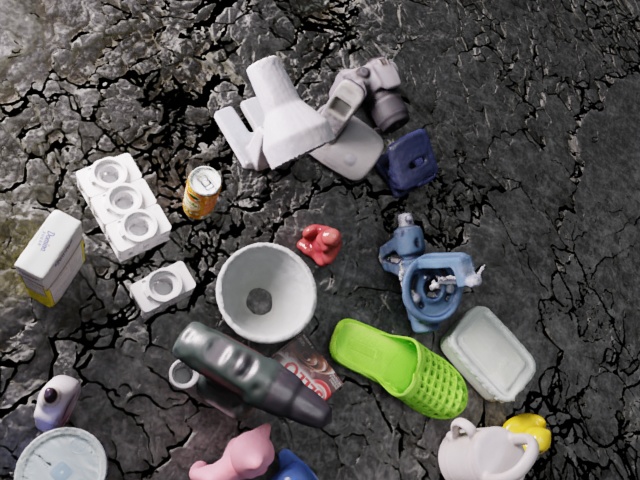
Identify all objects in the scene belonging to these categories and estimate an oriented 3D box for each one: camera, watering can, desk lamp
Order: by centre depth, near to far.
[{"bbox_3d":[0.285,0.355,0.915,0.173,0.193,0.101,29,64,-7],"label":"watering can"},{"bbox_3d":[-0.082,-0.199,0.981,0.118,0.213,0.203,-29,82,-26],"label":"desk lamp"},{"bbox_3d":[0.115,-0.286,1.148,0.143,0.100,0.137,-22,79,-25],"label":"camera"}]

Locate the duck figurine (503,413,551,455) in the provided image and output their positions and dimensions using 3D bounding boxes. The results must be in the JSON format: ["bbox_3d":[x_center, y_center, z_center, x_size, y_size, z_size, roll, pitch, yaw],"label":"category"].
[{"bbox_3d":[0.372,0.350,1.009,0.105,0.086,0.077,-37,85,-27],"label":"duck figurine"}]

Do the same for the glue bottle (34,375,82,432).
[{"bbox_3d":[-0.349,0.212,0.754,0.037,0.173,0.078,21,65,-11],"label":"glue bottle"}]

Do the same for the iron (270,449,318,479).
[{"bbox_3d":[0.006,0.430,0.816,0.119,0.141,0.258,-38,86,-27],"label":"iron"}]

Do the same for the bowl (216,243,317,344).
[{"bbox_3d":[-0.093,0.094,0.945,0.168,0.074,0.167,7,68,-17],"label":"bowl"}]

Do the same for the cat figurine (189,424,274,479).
[{"bbox_3d":[-0.118,0.324,0.825,0.128,0.117,0.067,-31,83,-26],"label":"cat figurine"}]

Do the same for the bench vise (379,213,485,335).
[{"bbox_3d":[0.180,0.048,0.978,0.122,0.219,0.207,-32,83,-26],"label":"bench vise"}]

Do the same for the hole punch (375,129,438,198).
[{"bbox_3d":[0.179,-0.151,1.125,0.109,0.091,0.101,-30,82,-26],"label":"hole punch"}]

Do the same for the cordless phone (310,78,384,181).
[{"bbox_3d":[0.059,-0.203,1.049,0.148,0.184,0.094,31,63,-6],"label":"cordless phone"}]

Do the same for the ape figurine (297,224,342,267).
[{"bbox_3d":[0.009,0.004,1.006,0.076,0.092,0.078,-7,73,-22],"label":"ape figurine"}]

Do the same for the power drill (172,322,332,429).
[{"bbox_3d":[-0.107,0.205,0.823,0.230,0.208,0.076,32,63,-5],"label":"power drill"}]
